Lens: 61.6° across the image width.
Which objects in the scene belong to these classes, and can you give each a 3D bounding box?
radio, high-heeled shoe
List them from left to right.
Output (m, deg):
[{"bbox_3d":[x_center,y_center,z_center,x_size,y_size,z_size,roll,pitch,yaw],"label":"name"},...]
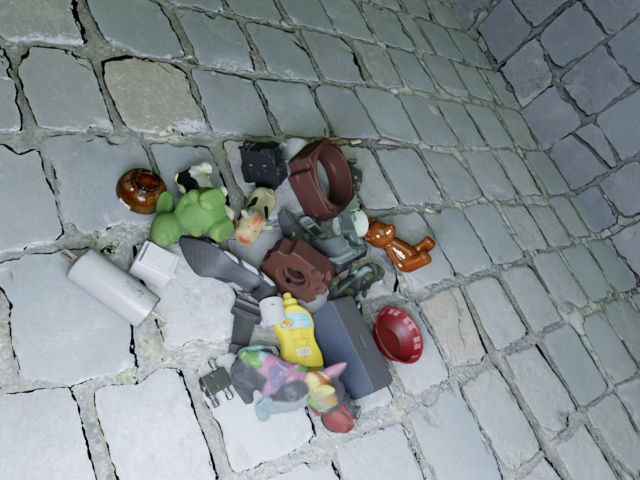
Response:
[{"bbox_3d":[-0.207,0.064,1.258,0.249,0.086,0.145,39,12,11],"label":"high-heeled shoe"},{"bbox_3d":[0.062,0.260,1.268,0.073,0.131,0.229,-8,65,-42],"label":"radio"}]

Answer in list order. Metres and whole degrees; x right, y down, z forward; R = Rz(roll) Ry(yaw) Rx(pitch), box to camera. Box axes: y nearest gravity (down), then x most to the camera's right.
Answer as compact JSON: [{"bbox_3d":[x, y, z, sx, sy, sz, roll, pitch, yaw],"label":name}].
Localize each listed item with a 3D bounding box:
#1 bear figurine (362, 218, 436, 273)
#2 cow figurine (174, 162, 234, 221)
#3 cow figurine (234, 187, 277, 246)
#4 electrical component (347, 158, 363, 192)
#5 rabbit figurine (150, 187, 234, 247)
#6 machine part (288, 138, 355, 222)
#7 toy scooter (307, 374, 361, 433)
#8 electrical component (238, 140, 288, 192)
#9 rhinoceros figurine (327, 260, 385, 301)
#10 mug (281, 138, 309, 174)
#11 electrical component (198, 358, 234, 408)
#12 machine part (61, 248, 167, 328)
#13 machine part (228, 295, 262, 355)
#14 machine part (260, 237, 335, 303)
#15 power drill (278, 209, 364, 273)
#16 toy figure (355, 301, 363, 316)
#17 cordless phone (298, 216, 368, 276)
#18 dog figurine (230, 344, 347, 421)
[{"bbox_3d":[0.230,0.002,1.600,0.195,0.132,0.120,46,37,-10],"label":"bear figurine"},{"bbox_3d":[-0.281,-0.105,1.311,0.098,0.068,0.167,-22,71,-40],"label":"cow figurine"},{"bbox_3d":[-0.158,-0.059,1.333,0.085,0.127,0.195,32,42,-12],"label":"cow figurine"},{"bbox_3d":[0.105,-0.212,1.716,0.078,0.045,0.102,28,46,-18],"label":"electrical component"},{"bbox_3d":[-0.304,-0.054,1.187,0.170,0.121,0.159,-30,43,-27],"label":"rabbit figurine"},{"bbox_3d":[0.010,-0.172,1.526,0.201,0.087,0.201,-52,124,-47],"label":"machine part"},{"bbox_3d":[0.026,0.343,1.176,0.184,0.135,0.075,44,41,-5],"label":"toy scooter"},{"bbox_3d":[-0.150,-0.195,1.434,0.058,0.115,0.134,-53,141,-46],"label":"electrical component"},{"bbox_3d":[0.102,0.117,1.426,0.073,0.112,0.190,35,50,29],"label":"rhinoceros figurine"},{"bbox_3d":[-0.078,-0.235,1.561,0.109,0.081,0.107,22,55,-37],"label":"mug"},{"bbox_3d":[-0.217,0.292,1.102,0.063,0.021,0.094,-18,72,-44],"label":"electrical component"},{"bbox_3d":[-0.404,0.094,1.058,0.243,0.079,0.079,39,43,-8],"label":"machine part"},{"bbox_3d":[-0.172,0.193,1.202,0.084,0.039,0.139,34,43,-22],"label":"machine part"},{"bbox_3d":[-0.057,0.076,1.286,0.179,0.179,0.056,38,47,-10],"label":"machine part"},{"bbox_3d":[-0.003,-0.004,1.359,0.086,0.207,0.232,-1,70,-60],"label":"power drill"},{"bbox_3d":[0.090,0.227,1.365,0.058,0.064,0.154,9,54,-16],"label":"toy figure"},{"bbox_3d":[0.028,0.002,1.471,0.184,0.088,0.146,51,43,11],"label":"cordless phone"},{"bbox_3d":[-0.054,0.279,1.086,0.191,0.219,0.108,56,36,-15],"label":"dog figurine"}]
